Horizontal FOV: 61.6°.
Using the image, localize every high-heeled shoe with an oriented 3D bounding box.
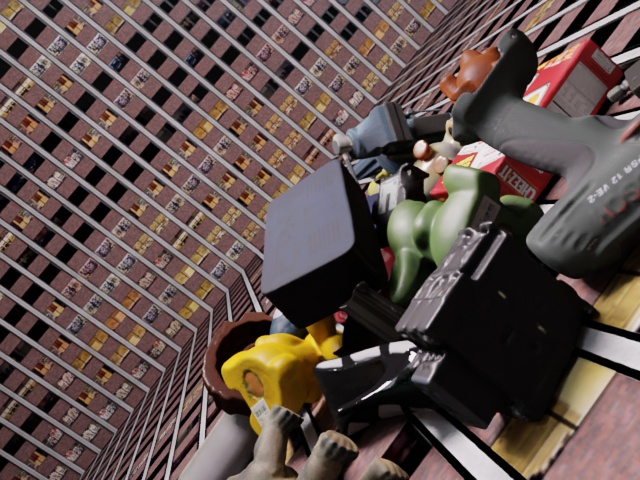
[{"bbox_3d":[0.075,0.144,0.566,0.145,0.086,0.248,-23,-9,-7],"label":"high-heeled shoe"}]

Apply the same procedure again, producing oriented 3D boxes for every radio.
[{"bbox_3d":[-0.001,-0.002,0.680,0.131,0.073,0.230,-31,28,15],"label":"radio"}]

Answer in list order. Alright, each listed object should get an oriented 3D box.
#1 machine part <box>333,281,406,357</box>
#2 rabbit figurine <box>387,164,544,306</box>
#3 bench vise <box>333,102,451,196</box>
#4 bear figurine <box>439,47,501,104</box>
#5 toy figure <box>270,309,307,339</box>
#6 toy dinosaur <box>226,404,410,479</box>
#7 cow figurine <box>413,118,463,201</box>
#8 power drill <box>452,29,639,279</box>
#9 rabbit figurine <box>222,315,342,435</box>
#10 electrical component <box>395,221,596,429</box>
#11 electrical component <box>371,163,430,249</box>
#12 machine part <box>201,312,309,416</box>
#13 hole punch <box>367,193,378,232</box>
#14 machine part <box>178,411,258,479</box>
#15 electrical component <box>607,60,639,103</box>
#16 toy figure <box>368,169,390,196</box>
[{"bbox_3d":[0.056,0.100,0.587,0.039,0.084,0.138,-57,-8,-35],"label":"machine part"},{"bbox_3d":[0.139,0.006,0.603,0.170,0.121,0.159,11,84,62],"label":"rabbit figurine"},{"bbox_3d":[0.108,-0.148,0.910,0.224,0.129,0.240,-25,-5,-21],"label":"bench vise"},{"bbox_3d":[0.249,-0.255,0.850,0.120,0.132,0.195,-33,-19,20],"label":"bear figurine"},{"bbox_3d":[-0.025,0.090,0.818,0.064,0.057,0.154,6,62,40],"label":"toy figure"},{"bbox_3d":[-0.048,0.270,0.525,0.198,0.105,0.471,-59,7,-20],"label":"toy dinosaur"},{"bbox_3d":[0.193,-0.110,0.821,0.127,0.086,0.194,-2,-53,-49],"label":"cow figurine"},{"bbox_3d":[0.229,-0.098,0.446,0.232,0.207,0.086,-54,-32,14],"label":"power drill"},{"bbox_3d":[-0.023,0.157,0.721,0.173,0.122,0.162,-12,-37,-46],"label":"rabbit figurine"},{"bbox_3d":[0.129,0.070,0.410,0.134,0.115,0.058,-54,6,-18],"label":"electrical component"},{"bbox_3d":[0.111,-0.041,0.750,0.075,0.047,0.119,-29,48,48],"label":"electrical component"},{"bbox_3d":[-0.091,0.191,0.821,0.179,0.180,0.056,-61,-18,-45],"label":"machine part"},{"bbox_3d":[0.090,-0.024,0.913,0.142,0.092,0.115,-53,-7,-28],"label":"hole punch"},{"bbox_3d":[-0.136,0.314,0.824,0.243,0.079,0.079,-54,10,-18],"label":"machine part"},{"bbox_3d":[0.350,-0.174,0.567,0.094,0.021,0.063,-42,14,40],"label":"electrical component"},{"bbox_3d":[0.171,-0.144,1.096,0.180,0.082,0.089,-57,-1,-6],"label":"toy figure"}]
